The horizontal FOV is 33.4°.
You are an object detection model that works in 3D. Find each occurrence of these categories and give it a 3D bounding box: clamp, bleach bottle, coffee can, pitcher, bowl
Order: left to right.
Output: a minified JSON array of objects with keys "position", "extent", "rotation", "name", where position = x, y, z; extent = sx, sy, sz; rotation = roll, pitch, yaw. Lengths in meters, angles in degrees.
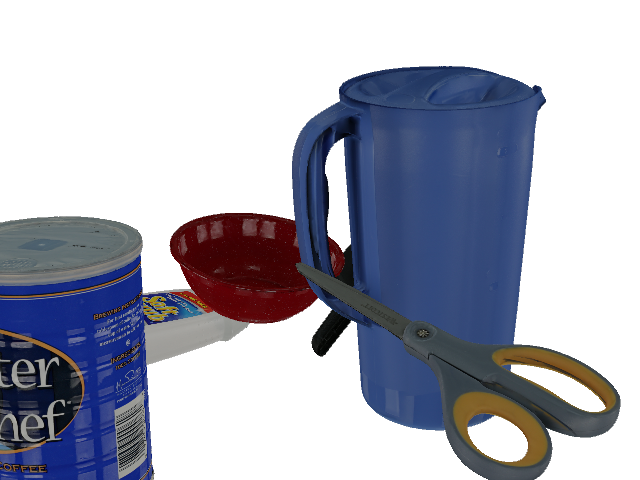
[{"position":[-0.143,0.067,0.570],"extent":[0.103,0.140,0.103],"rotation":[0,16,0],"name":"coffee can"},{"position":[-0.183,0.093,1.224],"extent":[0.250,0.068,0.103],"rotation":[-13,33,-31],"name":"bleach bottle"},{"position":[-0.060,0.031,0.987],"extent":[0.162,0.055,0.162],"rotation":[6,24,-3],"name":"bowl"},{"position":[0.062,0.059,1.151],"extent":[0.120,0.171,0.039],"rotation":[7,-41,6],"name":"clamp"},{"position":[0.071,0.006,0.741],"extent":[0.149,0.243,0.144],"rotation":[5,21,17],"name":"pitcher"}]

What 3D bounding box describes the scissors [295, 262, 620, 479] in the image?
[{"position":[0.052,0.066,0.556],"extent":[0.202,0.016,0.096],"rotation":[17,42,24],"name":"scissors"}]
